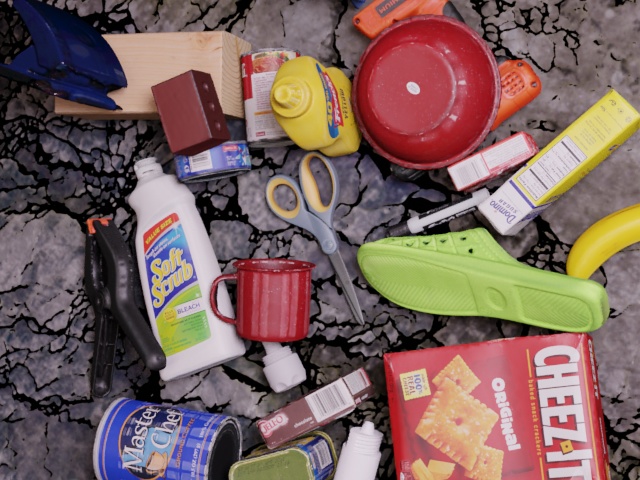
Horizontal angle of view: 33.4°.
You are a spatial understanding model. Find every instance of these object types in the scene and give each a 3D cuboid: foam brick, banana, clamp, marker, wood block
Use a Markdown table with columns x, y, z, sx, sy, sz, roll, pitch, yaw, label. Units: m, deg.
| x | y | z | sx | sy | sz | roll | pitch | yaw | label |
| --- | --- | --- | --- | --- | --- | --- | --- | --- | --- |
| -0.136 | -0.134 | 1.131 | 0.051 | 0.053 | 0.078 | -19 | 88 | 17 | foam brick |
| 0.329 | -0.005 | 1.086 | 0.198 | 0.037 | 0.069 | -27 | 101 | 18 | banana |
| -0.246 | 0.079 | 1.254 | 0.165 | 0.036 | 0.210 | -37 | 64 | 46 | clamp |
| 0.127 | -0.026 | 1.157 | 0.121 | 0.020 | 0.020 | -22 | 84 | 17 | marker |
| -0.191 | -0.186 | 1.222 | 0.206 | 0.090 | 0.091 | 2 | 91 | 17 | wood block |

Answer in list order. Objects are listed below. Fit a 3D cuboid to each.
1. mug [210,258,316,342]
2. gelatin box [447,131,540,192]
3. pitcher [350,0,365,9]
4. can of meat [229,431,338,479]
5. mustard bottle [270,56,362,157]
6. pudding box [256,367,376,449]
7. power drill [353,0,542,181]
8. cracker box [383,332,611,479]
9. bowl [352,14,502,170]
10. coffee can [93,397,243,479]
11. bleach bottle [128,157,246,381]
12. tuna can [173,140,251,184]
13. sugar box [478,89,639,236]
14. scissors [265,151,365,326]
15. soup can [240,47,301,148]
| x | y | z | sx | sy | sz | roll | pitch | yaw | label |
| --- | --- | --- | --- | --- | --- | --- | --- | --- | --- |
| -0.063 | 0.066 | 1.180 | 0.117 | 0.093 | 0.081 | 1 | 96 | -6 | mug |
| 0.183 | -0.080 | 1.110 | 0.089 | 0.073 | 0.030 | -26 | 84 | 16 | gelatin box |
| -0.048 | -0.351 | 1.151 | 0.243 | 0.144 | 0.149 | 14 | 91 | 20 | pitcher |
| -0.041 | 0.254 | 1.182 | 0.102 | 0.083 | 0.057 | -18 | 85 | 17 | can of meat |
| -0.008 | -0.140 | 1.109 | 0.058 | 0.191 | 0.096 | -10 | 87 | 18 | mustard bottle |
| -0.004 | 0.183 | 1.166 | 0.114 | 0.090 | 0.039 | -27 | 84 | 16 | pudding box |
| 0.115 | -0.179 | 1.142 | 0.185 | 0.057 | 0.188 | -35 | 82 | 15 | power drill |
| 0.181 | 0.188 | 1.103 | 0.214 | 0.072 | 0.164 | -9 | 78 | 18 | cracker box |
| 0.100 | -0.152 | 1.088 | 0.162 | 0.055 | 0.162 | 2 | 95 | 21 | bowl |
| -0.172 | 0.240 | 1.214 | 0.140 | 0.102 | 0.103 | 7 | 93 | 18 | coffee can |
| -0.170 | 0.029 | 1.234 | 0.103 | 0.068 | 0.251 | -22 | 82 | 18 | bleach bottle |
| -0.121 | -0.087 | 1.203 | 0.086 | 0.086 | 0.034 | -11 | 89 | 18 | tuna can |
| 0.245 | -0.075 | 1.080 | 0.176 | 0.093 | 0.048 | -45 | 77 | 14 | sugar box |
| -0.008 | 0.001 | 1.204 | 0.096 | 0.016 | 0.202 | -8 | 89 | 19 | scissors |
| -0.051 | -0.157 | 1.189 | 0.069 | 0.068 | 0.102 | -4 | 90 | 18 | soup can |
